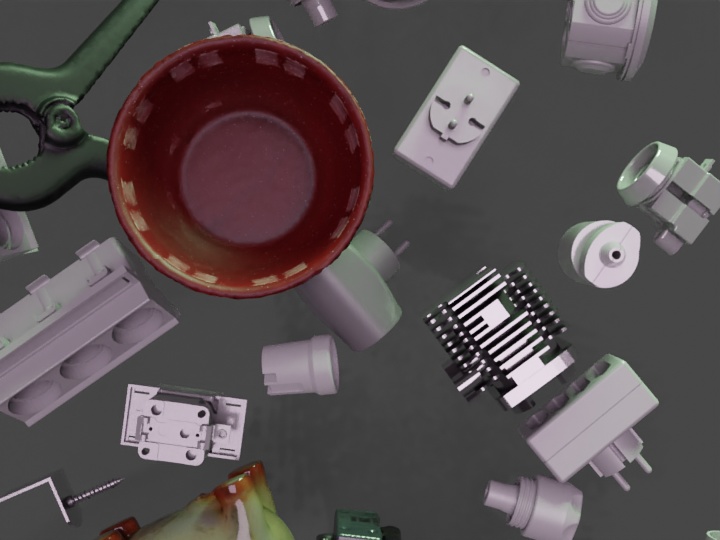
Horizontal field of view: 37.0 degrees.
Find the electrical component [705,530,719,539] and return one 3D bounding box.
[{"bbox_3d":[0.248,0.222,0.724,0.043,0.043,0.081,10,92,0],"label":"electrical component"}]

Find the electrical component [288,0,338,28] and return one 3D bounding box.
[{"bbox_3d":[-0.036,-0.192,0.713,0.048,0.048,0.062,-27,98,1],"label":"electrical component"}]

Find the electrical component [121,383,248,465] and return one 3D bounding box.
[{"bbox_3d":[-0.118,0.102,0.712,0.081,0.064,0.042,7,91,0],"label":"electrical component"}]

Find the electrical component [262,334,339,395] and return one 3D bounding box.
[{"bbox_3d":[-0.040,0.065,0.723,0.046,0.040,0.040,-6,92,6],"label":"electrical component"}]

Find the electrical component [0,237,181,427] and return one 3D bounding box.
[{"bbox_3d":[-0.191,0.039,0.706,0.121,0.078,0.063,-35,62,1],"label":"electrical component"}]

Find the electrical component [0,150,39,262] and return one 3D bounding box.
[{"bbox_3d":[-0.270,-0.058,0.706,0.063,0.079,0.121,-20,92,23],"label":"electrical component"}]

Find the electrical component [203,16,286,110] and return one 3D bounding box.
[{"bbox_3d":[-0.076,-0.138,0.714,0.055,0.048,0.066,-25,92,8],"label":"electrical component"}]

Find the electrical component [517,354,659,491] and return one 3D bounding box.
[{"bbox_3d":[0.163,0.112,0.719,0.083,0.047,0.075,-40,91,1],"label":"electrical component"}]

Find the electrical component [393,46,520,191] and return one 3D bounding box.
[{"bbox_3d":[0.063,-0.099,0.699,0.047,0.075,0.083,33,92,-1],"label":"electrical component"}]

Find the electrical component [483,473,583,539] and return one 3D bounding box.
[{"bbox_3d":[0.115,0.158,0.723,0.062,0.043,0.043,16,92,1],"label":"electrical component"}]

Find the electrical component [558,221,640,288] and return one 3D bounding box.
[{"bbox_3d":[0.157,-0.010,0.698,0.043,0.081,0.043,0,92,0],"label":"electrical component"}]

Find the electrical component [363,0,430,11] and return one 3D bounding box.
[{"bbox_3d":[0.024,-0.215,0.708,0.080,0.051,0.080,0,92,0],"label":"electrical component"}]

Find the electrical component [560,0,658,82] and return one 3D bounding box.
[{"bbox_3d":[0.161,-0.165,0.695,0.051,0.080,0.080,9,92,5],"label":"electrical component"}]

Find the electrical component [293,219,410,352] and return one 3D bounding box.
[{"bbox_3d":[0.000,0.000,0.716,0.079,0.043,0.077,-44,104,-15],"label":"electrical component"}]

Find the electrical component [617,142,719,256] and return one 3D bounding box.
[{"bbox_3d":[0.206,-0.052,0.715,0.055,0.048,0.066,37,92,-9],"label":"electrical component"}]
